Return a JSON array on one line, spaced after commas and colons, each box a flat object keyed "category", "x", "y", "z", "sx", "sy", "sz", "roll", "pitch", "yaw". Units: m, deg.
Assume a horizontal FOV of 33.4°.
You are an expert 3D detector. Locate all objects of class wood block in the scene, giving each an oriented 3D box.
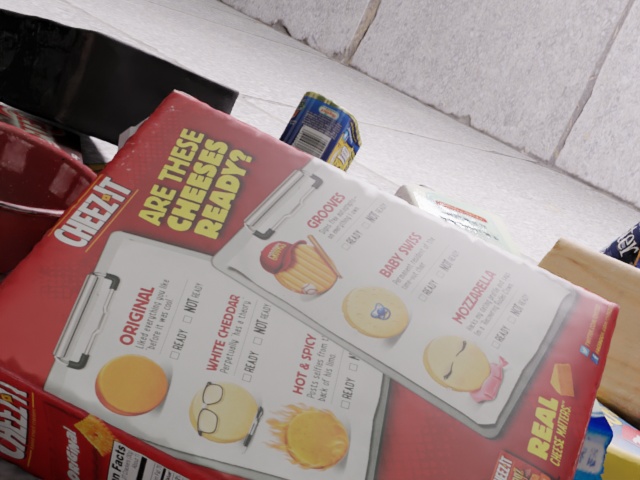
[{"category": "wood block", "x": 0.215, "y": 0.088, "z": 0.648, "sx": 0.206, "sy": 0.090, "sz": 0.090, "roll": 28, "pitch": -18, "yaw": 46}]

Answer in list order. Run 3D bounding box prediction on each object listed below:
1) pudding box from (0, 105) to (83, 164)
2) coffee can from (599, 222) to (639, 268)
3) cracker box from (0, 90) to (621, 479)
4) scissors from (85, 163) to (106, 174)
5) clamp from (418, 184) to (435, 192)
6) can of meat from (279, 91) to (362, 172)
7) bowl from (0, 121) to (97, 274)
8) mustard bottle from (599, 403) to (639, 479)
[{"category": "pudding box", "x": -0.206, "y": -0.059, "z": 0.707, "sx": 0.090, "sy": 0.039, "sz": 0.113, "roll": 20, "pitch": 14, "yaw": -19}, {"category": "coffee can", "x": 0.261, "y": 0.042, "z": 0.847, "sx": 0.102, "sy": 0.140, "sz": 0.103, "roll": 35, "pitch": 30, "yaw": -24}, {"category": "cracker box", "x": -0.006, "y": 0.051, "z": 0.420, "sx": 0.214, "sy": 0.072, "sz": 0.164, "roll": 25, "pitch": 46, "yaw": 6}, {"category": "scissors", "x": -0.077, "y": -0.029, "z": 0.783, "sx": 0.201, "sy": 0.016, "sz": 0.096, "roll": 5, "pitch": 27, "yaw": -20}, {"category": "clamp", "x": 0.115, "y": 0.041, "z": 0.795, "sx": 0.210, "sy": 0.036, "sz": 0.165, "roll": 42, "pitch": -12, "yaw": -10}, {"category": "can of meat", "x": -0.006, "y": -0.072, "z": 0.938, "sx": 0.057, "sy": 0.084, "sz": 0.102, "roll": 27, "pitch": -10, "yaw": 12}, {"category": "bowl", "x": -0.195, "y": -0.026, "z": 0.560, "sx": 0.162, "sy": 0.055, "sz": 0.162, "roll": 23, "pitch": 13, "yaw": -6}, {"category": "mustard bottle", "x": 0.169, "y": 0.132, "z": 0.579, "sx": 0.192, "sy": 0.058, "sz": 0.096, "roll": 33, "pitch": 9, "yaw": 36}]
